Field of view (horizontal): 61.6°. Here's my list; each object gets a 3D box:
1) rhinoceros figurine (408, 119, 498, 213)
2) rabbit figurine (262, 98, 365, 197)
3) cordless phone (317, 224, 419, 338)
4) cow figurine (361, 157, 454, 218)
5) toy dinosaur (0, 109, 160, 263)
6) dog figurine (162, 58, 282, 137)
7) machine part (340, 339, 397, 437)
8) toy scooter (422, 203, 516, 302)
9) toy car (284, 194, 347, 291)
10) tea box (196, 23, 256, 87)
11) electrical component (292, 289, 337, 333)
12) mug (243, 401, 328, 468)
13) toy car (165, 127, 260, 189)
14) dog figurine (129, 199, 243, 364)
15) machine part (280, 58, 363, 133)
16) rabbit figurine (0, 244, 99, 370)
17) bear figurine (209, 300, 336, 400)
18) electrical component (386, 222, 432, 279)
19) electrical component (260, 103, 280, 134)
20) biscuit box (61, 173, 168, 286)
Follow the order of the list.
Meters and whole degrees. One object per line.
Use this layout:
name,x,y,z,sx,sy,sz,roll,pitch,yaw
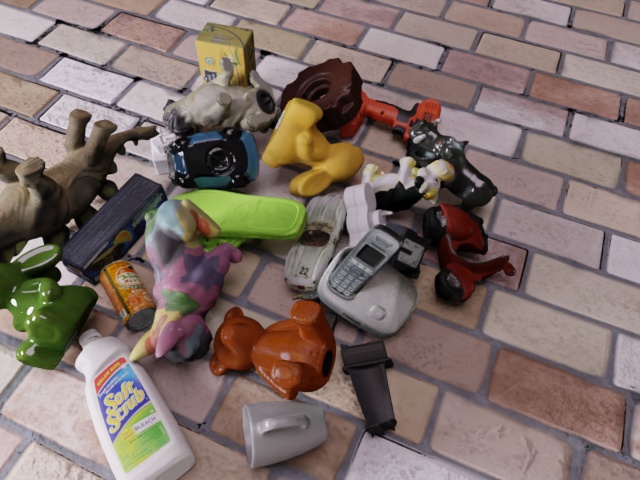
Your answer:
rhinoceros figurine,0.229,-0.131,0.958,0.073,0.112,0.190,-41,86,-25
rabbit figurine,-0.005,-0.153,0.958,0.173,0.122,0.162,22,88,-18
cordless phone,0.093,0.053,0.783,0.146,0.184,0.089,33,51,-3
cow figurine,0.148,-0.088,0.933,0.167,0.068,0.098,-5,65,38
toy dinosaur,-0.440,-0.058,0.847,0.105,0.198,0.471,30,52,26
dog figurine,-0.193,-0.245,1.049,0.172,0.191,0.121,31,55,-35
machine part,0.076,0.210,0.777,0.084,0.039,0.139,-2,54,-10
toy scooter,0.249,0.017,0.894,0.135,0.075,0.184,-2,58,-4
toy car,-0.002,-0.003,0.903,0.074,0.056,0.202,6,54,20
tea box,-0.180,-0.334,1.068,0.098,0.169,0.068,11,56,7
electrical component,-0.017,0.128,0.827,0.078,0.045,0.102,23,58,16
mug,-0.043,0.246,0.712,0.107,0.109,0.081,-3,55,-19
toy car,-0.194,-0.139,0.974,0.162,0.103,0.109,-10,93,-11
dog figurine,-0.215,0.071,0.786,0.109,0.191,0.219,-15,36,37
machine part,0.002,-0.284,1.068,0.179,0.056,0.179,-17,50,21
rabbit figurine,-0.424,0.078,0.781,0.170,0.121,0.159,28,46,-11
bear figurine,-0.080,0.142,0.744,0.196,0.131,0.120,10,66,24
electrical component,0.119,0.013,0.856,0.048,0.119,0.074,19,90,51
electrical component,-0.110,-0.258,1.099,0.063,0.021,0.094,28,59,0
biscuit box,-0.345,-0.022,0.914,0.063,0.059,0.203,25,59,16
